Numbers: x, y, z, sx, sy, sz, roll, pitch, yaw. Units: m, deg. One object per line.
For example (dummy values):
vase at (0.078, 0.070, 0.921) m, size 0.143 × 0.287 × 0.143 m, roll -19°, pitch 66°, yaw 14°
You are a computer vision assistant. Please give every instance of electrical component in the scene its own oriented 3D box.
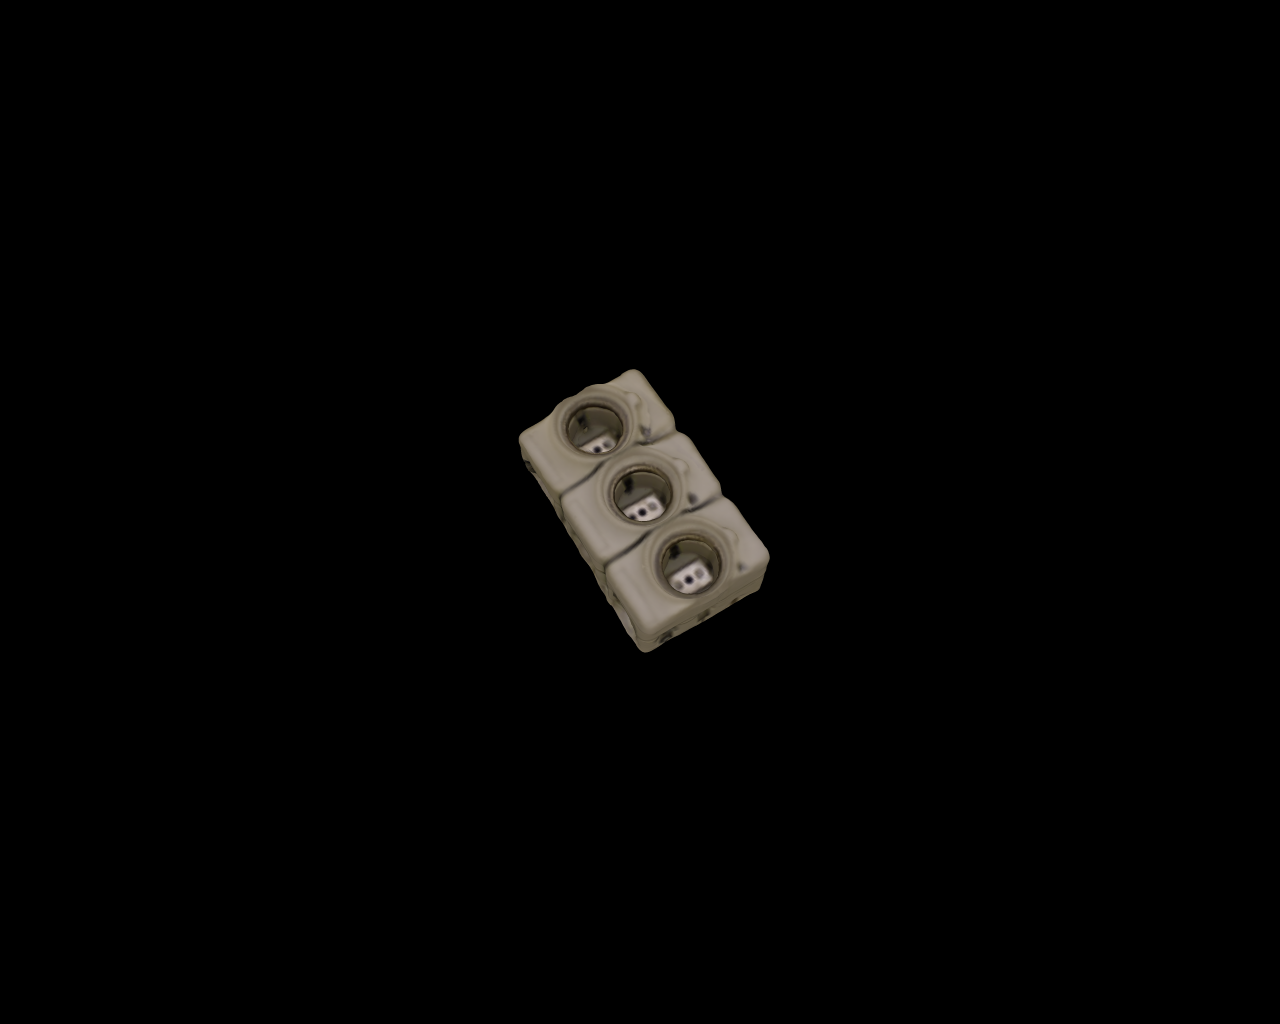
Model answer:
electrical component at (0.001, -0.003, 0.650) m, size 0.089 × 0.150 × 0.061 m, roll -30°, pitch -20°, yaw -12°
